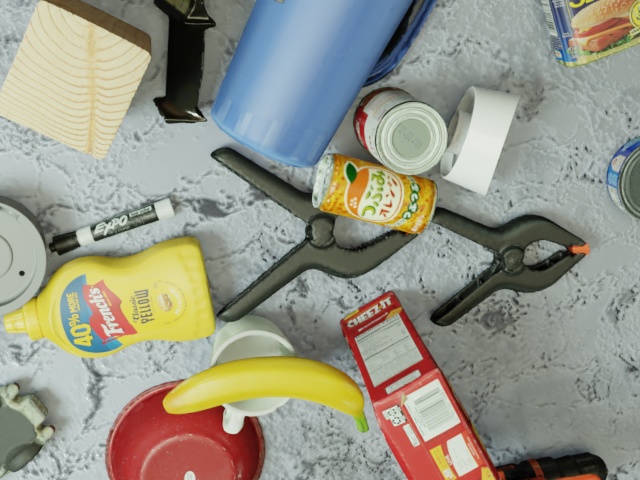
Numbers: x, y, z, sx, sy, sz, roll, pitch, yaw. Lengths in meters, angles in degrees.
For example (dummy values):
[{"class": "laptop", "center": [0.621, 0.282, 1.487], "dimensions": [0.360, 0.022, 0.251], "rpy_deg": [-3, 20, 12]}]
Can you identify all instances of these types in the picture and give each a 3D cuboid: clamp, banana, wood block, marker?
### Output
[{"class": "clamp", "center": [-0.007, 0.001, 1.022], "dimensions": [0.209, 0.036, 0.164], "rpy_deg": [4, 95, -12]}, {"class": "banana", "center": [-0.040, 0.138, 0.973], "dimensions": [0.197, 0.037, 0.070], "rpy_deg": [9, 101, -13]}, {"class": "clamp", "center": [0.179, 0.009, 1.055], "dimensions": [0.171, 0.039, 0.120], "rpy_deg": [-17, 112, -9]}, {"class": "wood block", "center": [-0.195, -0.140, 0.872], "dimensions": [0.090, 0.206, 0.091], "rpy_deg": [25, 99, -14]}, {"class": "marker", "center": [-0.196, -0.012, 1.003], "dimensions": [0.121, 0.020, 0.020], "rpy_deg": [-19, 106, -3]}]

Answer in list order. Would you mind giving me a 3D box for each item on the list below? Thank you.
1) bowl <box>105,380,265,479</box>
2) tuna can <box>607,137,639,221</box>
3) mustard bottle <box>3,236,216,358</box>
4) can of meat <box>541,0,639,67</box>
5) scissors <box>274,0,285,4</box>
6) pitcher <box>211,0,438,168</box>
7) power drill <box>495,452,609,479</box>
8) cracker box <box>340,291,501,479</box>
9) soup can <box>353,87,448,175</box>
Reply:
[{"class": "bowl", "center": [-0.132, 0.223, 1.055], "dimensions": [0.162, 0.055, 0.162], "rpy_deg": [-2, 105, -8]}, {"class": "tuna can", "center": [0.330, -0.061, 1.061], "dimensions": [0.086, 0.034, 0.086], "rpy_deg": [-2, 105, -8]}, {"class": "mustard bottle", "center": [-0.199, 0.060, 1.001], "dimensions": [0.191, 0.058, 0.096], "rpy_deg": [-11, 110, -5]}, {"class": "can of meat", "center": [0.261, -0.219, 0.999], "dimensions": [0.102, 0.057, 0.084], "rpy_deg": [-21, 109, -2]}, {"class": "scissors", "center": [-0.104, -0.264, 0.903], "dimensions": [0.096, 0.016, 0.202], "rpy_deg": [-25, 74, 15]}, {"class": "pitcher", "center": [0.009, -0.188, 0.940], "dimensions": [0.149, 0.145, 0.243], "rpy_deg": [27, 103, -1]}, {"class": "power drill", "center": [0.218, 0.253, 1.050], "dimensions": [0.184, 0.188, 0.057], "rpy_deg": [-14, 84, -6]}, {"class": "cracker box", "center": [0.093, 0.160, 0.990], "dimensions": [0.072, 0.214, 0.164], "rpy_deg": [-29, 107, 1]}, {"class": "soup can", "center": [0.073, -0.101, 0.977], "dimensions": [0.068, 0.102, 0.068], "rpy_deg": [-2, 105, -9]}]
